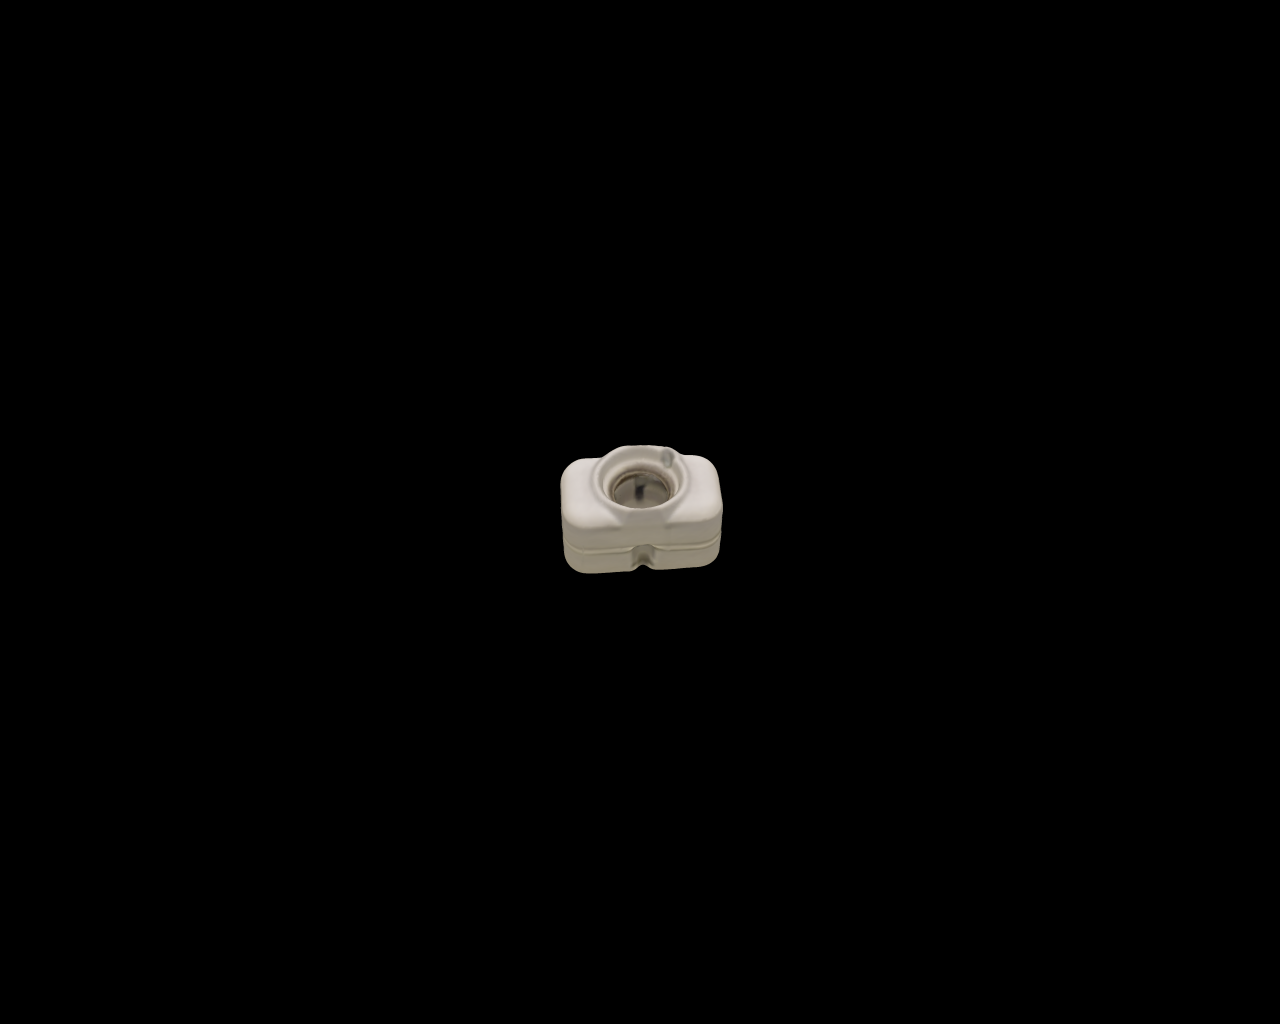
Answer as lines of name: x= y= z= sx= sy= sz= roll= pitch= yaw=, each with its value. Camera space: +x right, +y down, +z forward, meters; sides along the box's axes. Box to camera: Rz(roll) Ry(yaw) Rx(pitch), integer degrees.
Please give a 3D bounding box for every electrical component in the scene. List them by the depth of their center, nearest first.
electrical component: x=0.001 y=-0.003 z=0.650 sx=0.095 sy=0.054 sz=0.059 roll=-2 pitch=-40 yaw=-2
